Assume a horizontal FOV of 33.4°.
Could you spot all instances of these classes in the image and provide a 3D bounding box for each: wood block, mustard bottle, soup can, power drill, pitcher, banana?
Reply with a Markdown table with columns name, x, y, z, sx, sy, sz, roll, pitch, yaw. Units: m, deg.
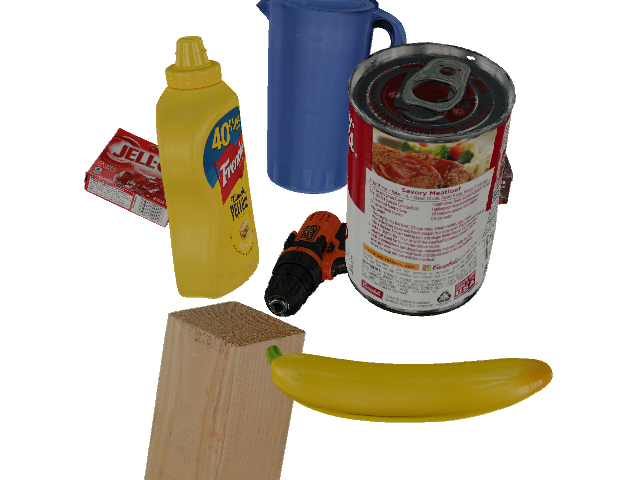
| name | x | y | z | sx | sy | sz | roll | pitch | yaw |
| --- | --- | --- | --- | --- | --- | --- | --- | --- | --- |
| wood block | -0.090 | 0.169 | 0.951 | 0.090 | 0.206 | 0.090 | 20 | 17 | 35 |
| mustard bottle | -0.088 | -0.059 | 0.813 | 0.058 | 0.192 | 0.096 | 3 | 24 | 19 |
| soup can | 0.045 | -0.025 | 0.466 | 0.068 | 0.102 | 0.068 | 0 | 43 | 0 |
| power drill | 0.046 | 0.027 | 1.125 | 0.188 | 0.057 | 0.184 | 5 | 31 | 15 |
| pitcher | 0.005 | -0.184 | 1.318 | 0.144 | 0.243 | 0.149 | -9 | 29 | -28 |
| banana | 0.048 | 0.090 | 0.695 | 0.198 | 0.037 | 0.069 | 4 | 32 | 16 |

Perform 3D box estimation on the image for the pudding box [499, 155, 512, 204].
| name | x | y | z | sx | sy | sz | roll | pitch | yaw |
| --- | --- | --- | --- | --- | --- | --- | --- | --- | --- |
| pudding box | 0.109 | -0.077 | 0.927 | 0.090 | 0.039 | 0.113 | -4 | 43 | -5 |

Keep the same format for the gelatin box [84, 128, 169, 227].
| name | x | y | z | sx | sy | sz | roll | pitch | yaw |
| --- | --- | --- | --- | --- | --- | --- | --- | --- | --- |
| gelatin box | -0.173 | -0.062 | 1.031 | 0.089 | 0.073 | 0.030 | 25 | -45 | -1 |
